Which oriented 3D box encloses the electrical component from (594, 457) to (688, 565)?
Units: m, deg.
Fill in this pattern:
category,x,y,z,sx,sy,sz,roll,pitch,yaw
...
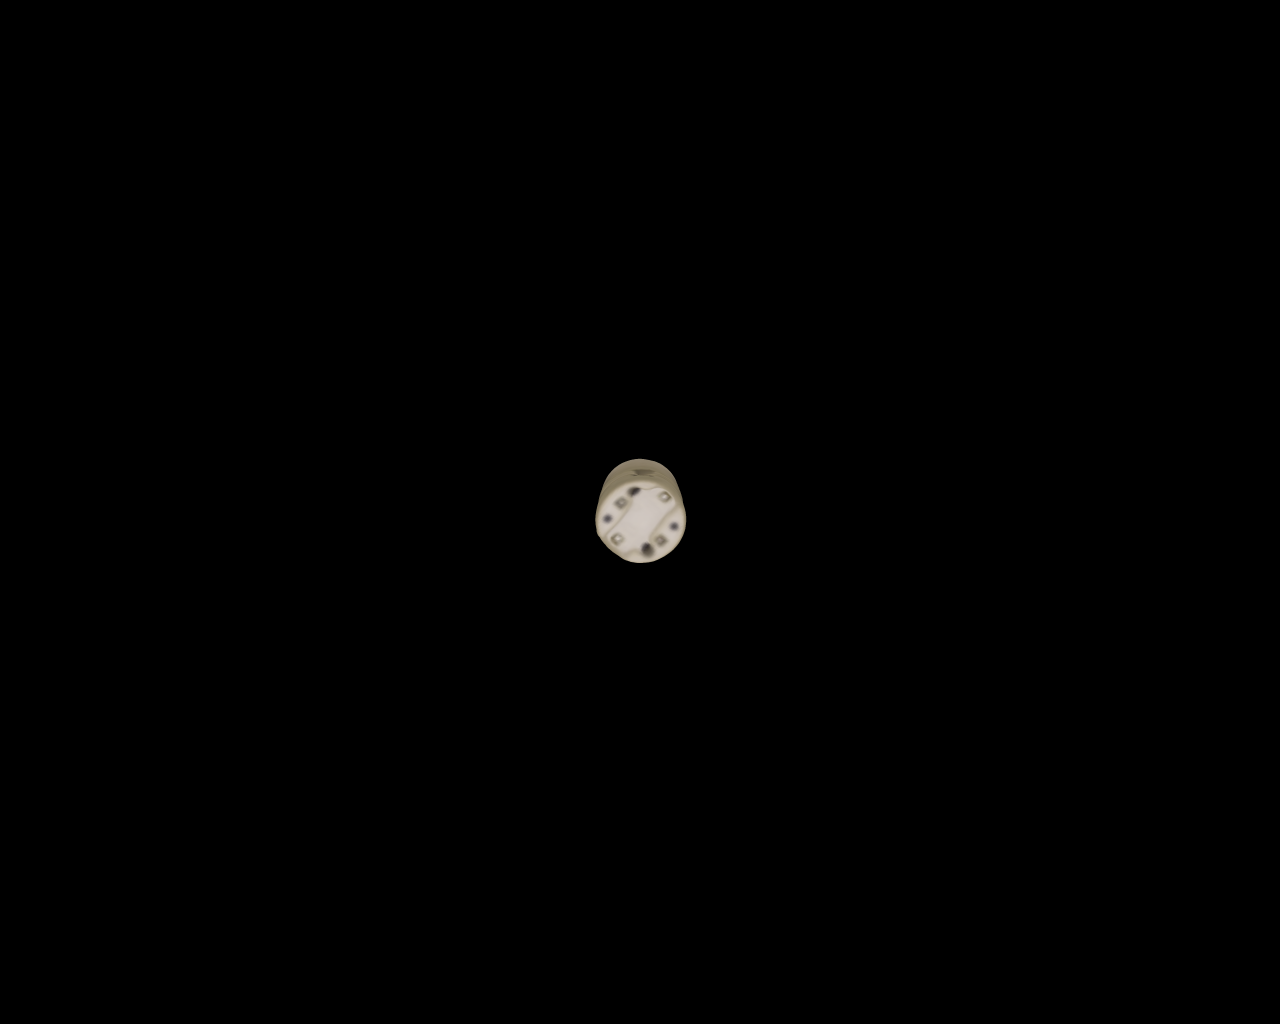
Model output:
category,x,y,z,sx,sy,sz,roll,pitch,yaw
electrical component,0.001,-0.003,0.650,0.055,0.055,0.047,0,23,0
